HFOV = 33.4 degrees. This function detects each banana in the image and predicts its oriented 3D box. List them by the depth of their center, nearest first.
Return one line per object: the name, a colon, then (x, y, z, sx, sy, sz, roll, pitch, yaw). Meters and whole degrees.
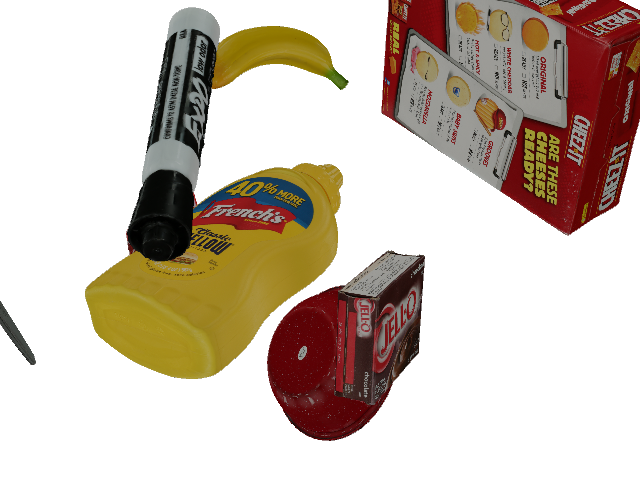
banana: (-0.050, -0.181, 1.048, 0.197, 0.070, 0.037, -10, -35, -46)

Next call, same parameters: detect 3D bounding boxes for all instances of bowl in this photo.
bowl: (-0.002, 0.117, 1.072, 0.162, 0.162, 0.055, 0, -16, 43)

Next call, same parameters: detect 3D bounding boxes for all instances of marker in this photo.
marker: (-0.047, -0.038, 0.350, 0.020, 0.020, 0.121, 0, 43, 0)

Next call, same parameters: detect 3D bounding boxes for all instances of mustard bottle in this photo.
mustard bottle: (-0.045, 0.005, 0.651, 0.096, 0.058, 0.191, 14, 38, 33)

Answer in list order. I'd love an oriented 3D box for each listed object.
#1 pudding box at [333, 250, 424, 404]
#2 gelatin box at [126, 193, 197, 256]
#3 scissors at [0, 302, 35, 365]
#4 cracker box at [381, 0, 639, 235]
pudding box: (0.048, 0.067, 0.854, 0.039, 0.090, 0.113, 10, 21, 20)
gelatin box: (-0.134, -0.016, 0.894, 0.030, 0.073, 0.089, 22, 17, -22)
scissors: (-0.338, 0.027, 1.072, 0.016, 0.201, 0.096, -26, 27, 22)
cracker box: (0.144, -0.130, 0.822, 0.072, 0.164, 0.214, -28, 48, -30)
